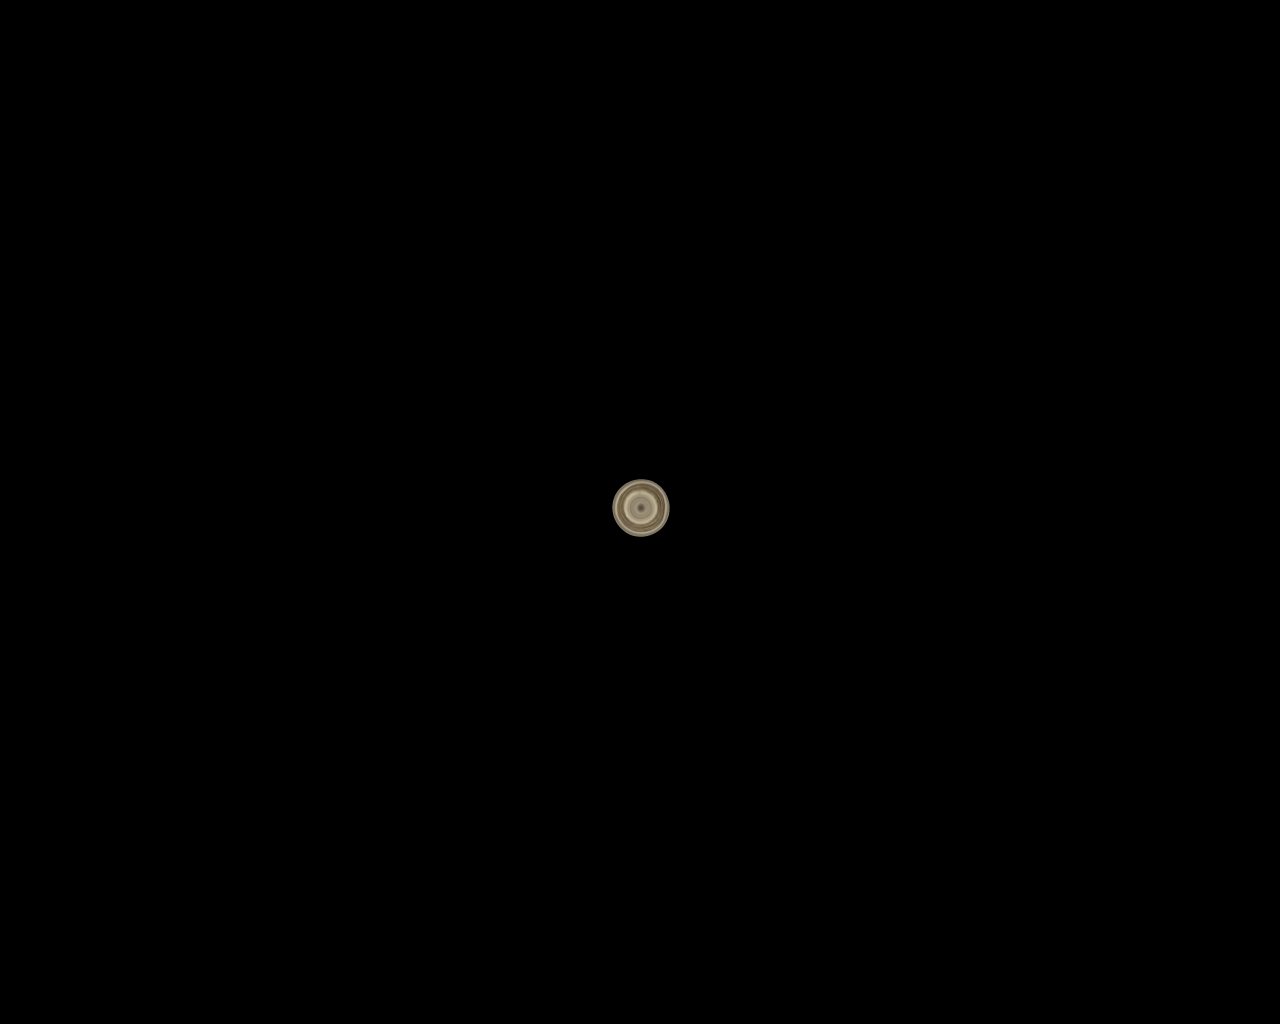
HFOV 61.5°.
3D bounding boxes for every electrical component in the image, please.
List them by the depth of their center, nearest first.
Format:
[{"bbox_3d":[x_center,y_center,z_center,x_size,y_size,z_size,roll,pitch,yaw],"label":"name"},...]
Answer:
[{"bbox_3d":[0.001,-0.003,0.650,0.035,0.035,0.061,0,0,0],"label":"electrical component"}]
